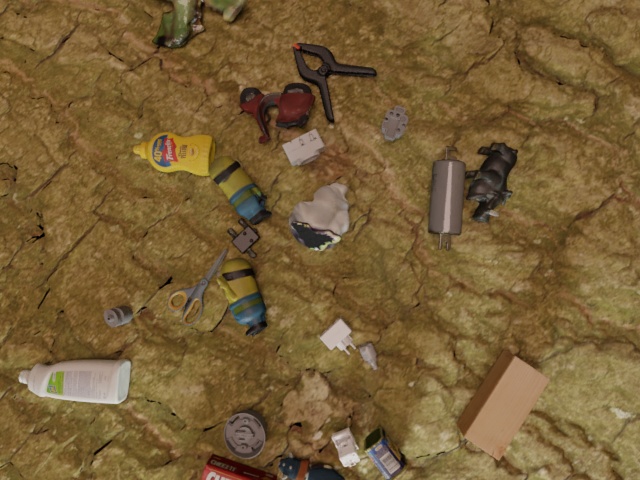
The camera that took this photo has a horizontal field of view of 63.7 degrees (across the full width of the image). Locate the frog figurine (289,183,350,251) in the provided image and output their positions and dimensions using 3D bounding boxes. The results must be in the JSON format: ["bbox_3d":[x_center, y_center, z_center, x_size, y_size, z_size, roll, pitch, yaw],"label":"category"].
[{"bbox_3d":[0.004,-0.061,1.206,0.137,0.120,0.163,9,51,11],"label":"frog figurine"}]

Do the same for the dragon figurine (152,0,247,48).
[{"bbox_3d":[-0.380,-0.596,1.258,0.410,0.122,0.242,-3,94,4],"label":"dragon figurine"}]
